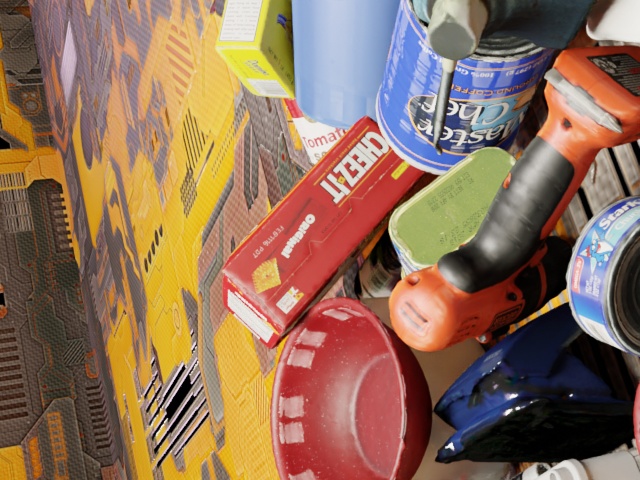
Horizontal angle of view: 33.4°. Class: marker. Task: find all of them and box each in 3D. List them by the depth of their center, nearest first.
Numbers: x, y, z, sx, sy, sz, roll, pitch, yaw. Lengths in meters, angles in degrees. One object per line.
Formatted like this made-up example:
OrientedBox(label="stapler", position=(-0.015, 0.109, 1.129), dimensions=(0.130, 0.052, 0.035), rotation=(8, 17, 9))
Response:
OrientedBox(label="marker", position=(0.131, 0.199, 0.805), dimensions=(0.121, 0.020, 0.020), rotation=(-47, 52, 43))

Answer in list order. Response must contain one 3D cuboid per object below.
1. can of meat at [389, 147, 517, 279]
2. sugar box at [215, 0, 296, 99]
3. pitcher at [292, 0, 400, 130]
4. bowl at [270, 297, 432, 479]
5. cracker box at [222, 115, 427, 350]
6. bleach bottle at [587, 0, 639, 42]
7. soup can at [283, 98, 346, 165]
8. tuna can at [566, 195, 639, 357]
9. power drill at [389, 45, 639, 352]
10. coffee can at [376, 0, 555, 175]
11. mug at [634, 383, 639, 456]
OrientedBox(label="can of meat", position=(0.098, -0.006, 0.716), dimensions=(0.057, 0.102, 0.084), rotation=(50, 175, 26))
OrientedBox(label="sugar box", position=(-0.036, -0.217, 0.891), dimensions=(0.093, 0.048, 0.176), rotation=(46, -126, -65))
OrientedBox(label="pitcher", position=(0.045, -0.209, 0.816), dimensions=(0.149, 0.145, 0.243), rotation=(-107, 16, -59))
OrientedBox(label="bowl", position=(0.029, 0.122, 0.747), dimensions=(0.162, 0.055, 0.162), rotation=(-16, 70, 54))
OrientedBox(label="cracker box", position=(-0.006, 0.001, 0.873), dimensions=(0.072, 0.164, 0.214), rotation=(41, 169, 3))
OrientedBox(label="bleach bottle", position=(0.188, -0.224, 0.522), dimensions=(0.103, 0.068, 0.251), rotation=(-152, 60, -65))
OrientedBox(label="soup can", position=(0.004, -0.125, 0.963), dimensions=(0.102, 0.068, 0.069), rotation=(66, 163, -17))
OrientedBox(label="tuna can", position=(0.179, 0.020, 0.582), dimensions=(0.034, 0.086, 0.086), rotation=(-152, 58, -63))
OrientedBox(label="power drill", position=(0.137, -0.021, 0.620), dimensions=(0.057, 0.184, 0.188), rotation=(43, 123, 23))
OrientedBox(label="coffee can", position=(0.095, -0.119, 0.692), dimensions=(0.140, 0.102, 0.103), rotation=(100, 156, -64))
OrientedBox(label="mug", position=(0.212, 0.099, 0.529), dimensions=(0.117, 0.081, 0.093), rotation=(112, 144, -51))
